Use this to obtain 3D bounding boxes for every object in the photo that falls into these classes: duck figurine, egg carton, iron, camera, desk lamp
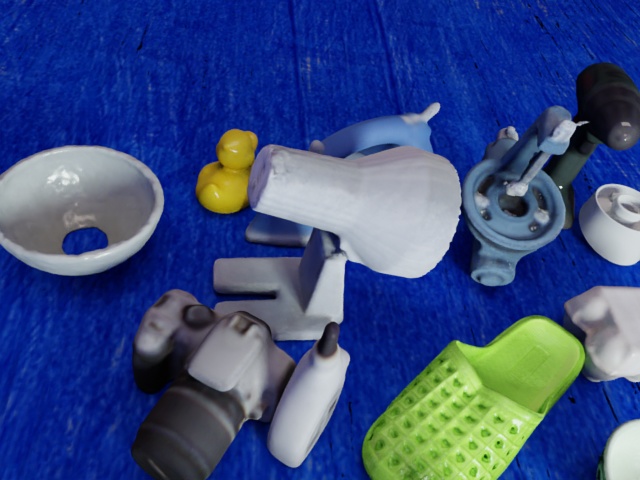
[{"bbox_3d":[-0.106,-0.090,0.686,0.077,0.086,0.105,25,48,10],"label":"duck figurine"},{"bbox_3d":[0.347,0.105,0.628,0.150,0.069,0.107,2,48,-11],"label":"egg carton"},{"bbox_3d":[0.034,-0.082,0.675,0.259,0.141,0.118,-20,55,-28],"label":"iron"},{"bbox_3d":[-0.107,0.124,0.482,0.143,0.101,0.137,26,48,10],"label":"camera"},{"bbox_3d":[0.005,0.002,0.542,0.203,0.213,0.118,0,48,-13],"label":"desk lamp"}]

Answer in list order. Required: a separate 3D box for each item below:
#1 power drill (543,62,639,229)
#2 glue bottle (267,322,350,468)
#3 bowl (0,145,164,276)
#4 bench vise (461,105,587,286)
[{"bbox_3d":[0.337,-0.119,0.733,0.075,0.208,0.230,20,47,5],"label":"power drill"},{"bbox_3d":[-0.004,0.117,0.463,0.037,0.173,0.078,30,49,14],"label":"glue bottle"},{"bbox_3d":[-0.248,-0.020,0.598,0.167,0.075,0.167,7,47,-7],"label":"bowl"},{"bbox_3d":[0.219,-0.083,0.665,0.121,0.220,0.207,1,48,-12],"label":"bench vise"}]
